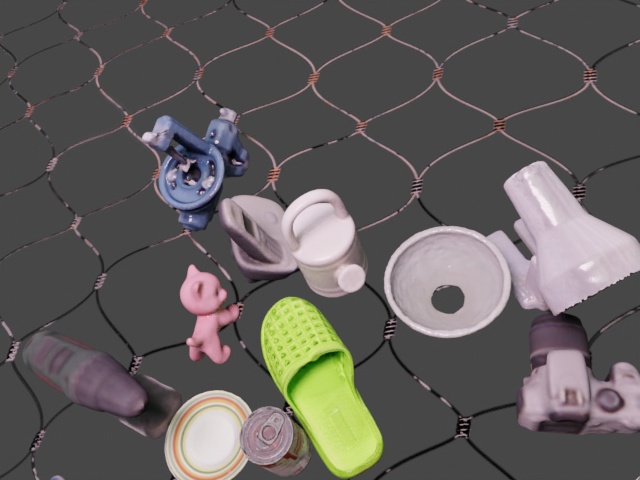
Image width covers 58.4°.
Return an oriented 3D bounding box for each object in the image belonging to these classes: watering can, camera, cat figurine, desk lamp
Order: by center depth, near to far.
[{"bbox_3d":[0.309,0.157,0.689,0.143,0.101,0.137,-2,60,14],"label":"camera"},{"bbox_3d":[0.288,0.012,0.713,0.118,0.214,0.203,-28,57,-2],"label":"desk lamp"},{"bbox_3d":[0.009,0.002,0.808,0.172,0.194,0.101,30,72,28],"label":"watering can"},{"bbox_3d":[-0.172,0.105,0.842,0.067,0.118,0.128,-2,60,15],"label":"cat figurine"}]

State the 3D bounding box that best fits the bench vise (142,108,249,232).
[{"bbox_3d":[-0.212,-0.148,0.941,0.121,0.220,0.207,-3,60,14],"label":"bench vise"}]

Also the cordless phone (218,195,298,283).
[{"bbox_3d":[-0.105,-0.028,0.862,0.094,0.185,0.147,-22,57,2],"label":"cordless phone"}]

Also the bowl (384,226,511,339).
[{"bbox_3d":[0.177,0.068,0.794,0.167,0.075,0.167,-7,59,12],"label":"bowl"}]

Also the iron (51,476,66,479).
[{"bbox_3d":[-0.355,0.409,0.698,0.118,0.142,0.258,-23,57,2],"label":"iron"}]

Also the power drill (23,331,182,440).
[{"bbox_3d":[-0.274,0.197,0.761,0.228,0.209,0.076,17,66,24],"label":"power drill"}]
